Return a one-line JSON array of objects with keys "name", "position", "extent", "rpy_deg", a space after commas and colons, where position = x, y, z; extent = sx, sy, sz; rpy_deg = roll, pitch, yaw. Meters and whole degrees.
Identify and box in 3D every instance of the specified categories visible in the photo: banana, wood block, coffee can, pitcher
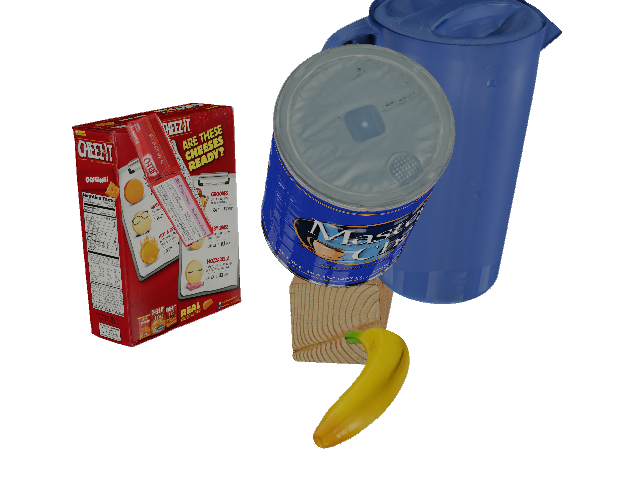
[{"name": "banana", "position": [0.043, 0.122, 0.938], "extent": [0.070, 0.037, 0.197], "rpy_deg": [-27, 12, 18]}, {"name": "wood block", "position": [0.030, 0.046, 1.155], "extent": [0.091, 0.090, 0.206], "rpy_deg": [1, 22, 8]}, {"name": "coffee can", "position": [0.018, -0.041, 0.658], "extent": [0.102, 0.103, 0.140], "rpy_deg": [0, -21, -6]}, {"name": "pitcher", "position": [0.090, -0.073, 0.853], "extent": [0.149, 0.243, 0.144], "rpy_deg": [19, 36, 26]}]

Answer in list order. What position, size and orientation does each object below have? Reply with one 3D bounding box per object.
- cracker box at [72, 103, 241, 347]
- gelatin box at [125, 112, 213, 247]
[{"name": "cracker box", "position": [-0.160, -0.021, 1.073], "extent": [0.072, 0.214, 0.163], "rpy_deg": [10, 19, 36]}, {"name": "gelatin box", "position": [-0.123, -0.049, 0.871], "extent": [0.030, 0.073, 0.089], "rpy_deg": [-25, -37, -2]}]
